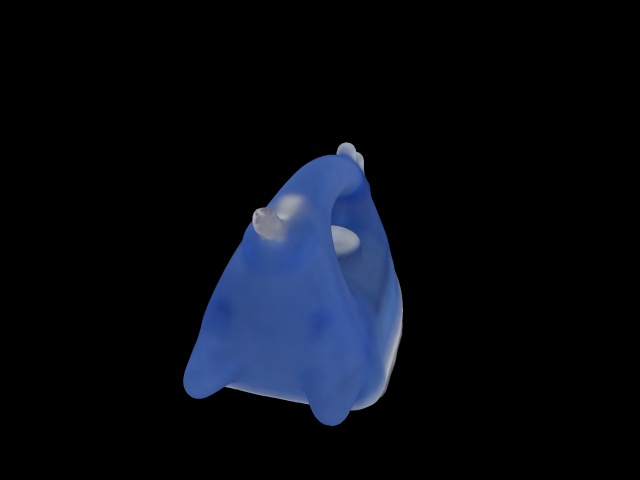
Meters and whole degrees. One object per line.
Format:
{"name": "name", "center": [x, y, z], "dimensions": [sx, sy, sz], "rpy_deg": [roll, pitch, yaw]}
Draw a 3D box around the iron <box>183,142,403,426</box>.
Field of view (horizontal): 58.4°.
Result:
{"name": "iron", "center": [0.004, 0.001, 0.400], "dimensions": [0.118, 0.141, 0.258], "rpy_deg": [7, 27, 14]}
